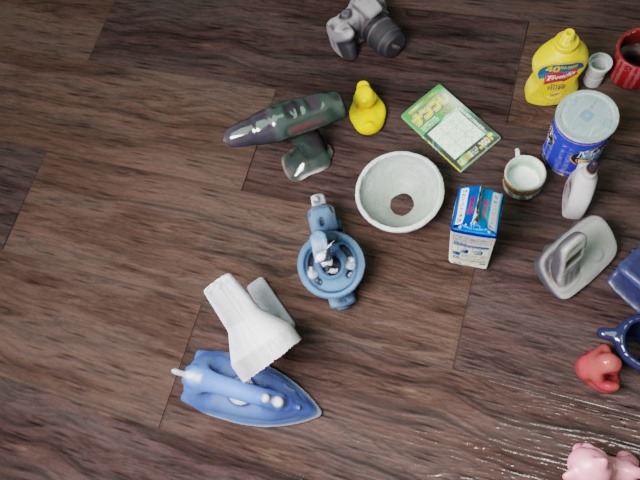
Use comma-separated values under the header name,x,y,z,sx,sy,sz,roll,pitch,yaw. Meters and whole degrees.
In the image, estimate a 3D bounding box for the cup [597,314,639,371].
name,x,y,z,sx,sy,sz,roll,pitch,yaw
cup,0.507,0.171,0.936,0.117,0.095,0.092,11,74,15

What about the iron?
name,x,y,z,sx,sy,sz,roll,pitch,yaw
iron,-0.130,0.265,1.002,0.257,0.142,0.119,11,74,14

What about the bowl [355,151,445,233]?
name,x,y,z,sx,sy,sz,roll,pitch,yaw
bowl,0.154,-0.082,1.100,0.167,0.075,0.167,-3,71,10

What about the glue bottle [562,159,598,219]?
name,x,y,z,sx,sy,sz,roll,pitch,yaw
glue bottle,0.456,-0.099,0.995,0.037,0.173,0.078,4,72,13

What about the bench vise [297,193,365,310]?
name,x,y,z,sx,sy,sz,roll,pitch,yaw
bench vise,-0.001,0.010,1.022,0.121,0.220,0.207,-31,68,0

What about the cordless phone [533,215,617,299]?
name,x,y,z,sx,sy,sz,roll,pitch,yaw
cordless phone,0.436,0.013,0.954,0.147,0.185,0.094,-43,69,-5

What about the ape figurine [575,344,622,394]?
name,x,y,z,sx,sy,sz,roll,pitch,yaw
ape figurine,0.462,0.206,0.934,0.076,0.092,0.078,13,75,15

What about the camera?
name,x,y,z,sx,sy,sz,roll,pitch,yaw
camera,0.105,-0.449,1.220,0.143,0.101,0.136,-38,69,-3

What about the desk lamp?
name,x,y,z,sx,sy,sz,roll,pitch,yaw
desk lamp,-0.118,0.147,1.001,0.118,0.214,0.203,-37,69,-2

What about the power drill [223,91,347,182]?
name,x,y,z,sx,sy,sz,roll,pitch,yaw
power drill,-0.052,-0.196,1.107,0.229,0.209,0.075,-25,68,2

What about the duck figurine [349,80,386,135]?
name,x,y,z,sx,sy,sz,roll,pitch,yaw
duck figurine,0.094,-0.275,1.172,0.077,0.086,0.104,-9,70,8

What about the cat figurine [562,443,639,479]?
name,x,y,z,sx,sy,sz,roll,pitch,yaw
cat figurine,0.434,0.350,0.877,0.127,0.118,0.067,5,72,13

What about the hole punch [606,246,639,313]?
name,x,y,z,sx,sy,sz,roll,pitch,yaw
hole punch,0.558,0.061,0.965,0.101,0.091,0.108,-41,69,-4
